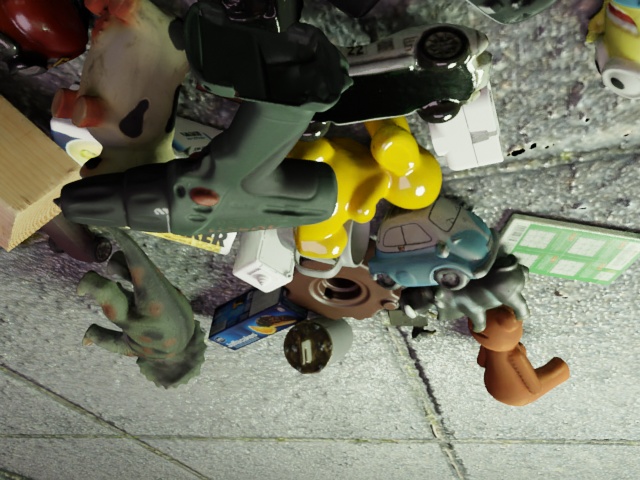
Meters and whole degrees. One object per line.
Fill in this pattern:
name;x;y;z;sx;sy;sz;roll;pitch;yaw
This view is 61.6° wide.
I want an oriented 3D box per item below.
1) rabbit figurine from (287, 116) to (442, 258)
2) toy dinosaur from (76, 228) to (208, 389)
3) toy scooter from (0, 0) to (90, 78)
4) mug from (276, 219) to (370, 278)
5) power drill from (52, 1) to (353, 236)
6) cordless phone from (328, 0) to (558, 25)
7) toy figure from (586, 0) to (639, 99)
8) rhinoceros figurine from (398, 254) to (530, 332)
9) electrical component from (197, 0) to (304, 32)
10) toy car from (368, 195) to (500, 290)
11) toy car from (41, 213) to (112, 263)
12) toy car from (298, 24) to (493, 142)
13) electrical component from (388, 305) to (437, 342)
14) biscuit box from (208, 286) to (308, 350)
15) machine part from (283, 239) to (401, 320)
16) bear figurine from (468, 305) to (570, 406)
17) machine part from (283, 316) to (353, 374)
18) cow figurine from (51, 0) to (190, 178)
rabbit figurine;0.051;-0.075;0.575;0.173;0.122;0.162;-1;136;-11
toy dinosaur;-0.248;0.117;0.802;0.192;0.131;0.404;25;151;-4
toy scooter;-0.275;-0.197;0.427;0.075;0.135;0.183;-16;139;27
mug;-0.001;-0.002;0.670;0.107;0.109;0.080;8;151;24
power drill;-0.080;-0.067;0.408;0.232;0.086;0.207;2;144;-21
cordless phone;0.095;-0.208;0.407;0.146;0.089;0.184;26;151;-25
toy figure;0.253;-0.183;0.392;0.089;0.082;0.180;-4;140;18
rhinoceros figurine;0.196;0.074;0.742;0.112;0.073;0.190;32;145;-33
electrical component;-0.052;-0.204;0.392;0.058;0.115;0.134;0;145;8
toy car;0.127;-0.005;0.653;0.162;0.109;0.102;-7;120;37
toy car;-0.362;-0.035;0.730;0.089;0.053;0.201;12;148;22
toy car;0.042;-0.133;0.453;0.202;0.056;0.073;-7;149;6
electrical component;0.146;0.120;0.851;0.078;0.045;0.102;0;143;8
biscuit box;-0.104;0.124;0.890;0.062;0.059;0.203;32;138;-30
machine part;0.030;0.056;0.778;0.179;0.056;0.179;6;144;5
bear figurine;0.296;0.156;0.838;0.120;0.132;0.195;15;128;55
machine part;0.002;0.158;0.838;0.079;0.079;0.243;-3;174;14
cow figurine;-0.168;-0.115;0.494;0.086;0.194;0.127;23;-173;42
